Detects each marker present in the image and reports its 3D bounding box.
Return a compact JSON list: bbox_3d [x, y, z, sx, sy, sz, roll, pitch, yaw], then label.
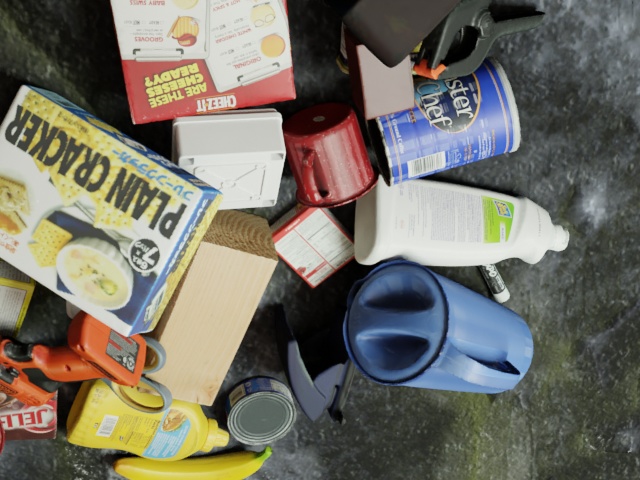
[{"bbox_3d":[0.198,0.028,1.277,0.020,0.020,0.121,-28,124,5],"label":"marker"}]

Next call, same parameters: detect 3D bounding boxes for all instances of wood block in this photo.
[{"bbox_3d":[-0.130,0.071,1.184,0.090,0.090,0.206,14,118,-21],"label":"wood block"}]

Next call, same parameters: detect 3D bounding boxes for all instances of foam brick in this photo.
[{"bbox_3d":[0.058,-0.165,1.030,0.053,0.051,0.078,-13,120,-7],"label":"foam brick"}]

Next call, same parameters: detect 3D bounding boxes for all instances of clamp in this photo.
[{"bbox_3d":[0.162,-0.215,1.069,0.171,0.039,0.120,-51,125,-9],"label":"clamp"}]

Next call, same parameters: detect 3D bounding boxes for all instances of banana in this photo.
[{"bbox_3d":[-0.158,0.285,1.343,0.197,0.037,0.070,-6,133,-5],"label":"banana"}]

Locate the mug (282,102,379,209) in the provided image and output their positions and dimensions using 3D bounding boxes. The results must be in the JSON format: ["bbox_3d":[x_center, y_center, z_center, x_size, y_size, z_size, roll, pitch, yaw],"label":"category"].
[{"bbox_3d":[0.004,-0.084,1.105,0.093,0.117,0.081,-4,122,24],"label":"mug"}]

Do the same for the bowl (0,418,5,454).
[{"bbox_3d":[-0.438,0.216,1.190,0.162,0.055,0.162,6,122,9],"label":"bowl"}]

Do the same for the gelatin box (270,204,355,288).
[{"bbox_3d":[-0.008,0.002,1.204,0.073,0.030,0.089,-38,120,12],"label":"gelatin box"}]

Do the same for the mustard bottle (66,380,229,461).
[{"bbox_3d":[-0.199,0.219,1.281,0.191,0.058,0.096,18,115,-23],"label":"mustard bottle"}]

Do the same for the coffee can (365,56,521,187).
[{"bbox_3d":[0.124,-0.123,1.112,0.140,0.103,0.103,-16,124,-3],"label":"coffee can"}]

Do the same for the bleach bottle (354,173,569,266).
[{"bbox_3d":[0.166,-0.010,1.201,0.250,0.102,0.068,8,164,-19],"label":"bleach bottle"}]

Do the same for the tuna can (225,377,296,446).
[{"bbox_3d":[-0.074,0.211,1.320,0.086,0.034,0.086,-6,123,-10],"label":"tuna can"}]

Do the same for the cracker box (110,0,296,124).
[{"bbox_3d":[-0.116,-0.229,1.007,0.164,0.072,0.214,-10,125,-6],"label":"cracker box"}]

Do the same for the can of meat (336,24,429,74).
[{"bbox_3d":[0.070,-0.214,1.070,0.102,0.057,0.084,-3,121,-11],"label":"can of meat"}]

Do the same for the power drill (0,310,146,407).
[{"bbox_3d":[-0.289,0.112,1.098,0.188,0.057,0.184,-9,147,27],"label":"power drill"}]

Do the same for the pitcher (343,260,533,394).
[{"bbox_3d":[0.152,0.115,1.206,0.145,0.149,0.242,-23,155,31],"label":"pitcher"}]

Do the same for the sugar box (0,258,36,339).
[{"bbox_3d":[-0.401,0.053,1.135,0.176,0.048,0.093,16,119,-19],"label":"sugar box"}]

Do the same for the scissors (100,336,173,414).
[{"bbox_3d":[-0.247,0.125,1.174,0.202,0.016,0.096,25,113,15],"label":"scissors"}]

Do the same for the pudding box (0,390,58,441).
[{"bbox_3d":[-0.361,0.189,1.234,0.113,0.039,0.090,1,123,-13],"label":"pudding box"}]
